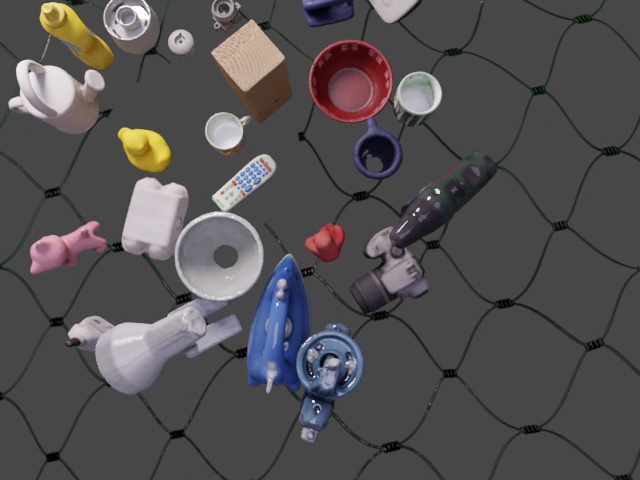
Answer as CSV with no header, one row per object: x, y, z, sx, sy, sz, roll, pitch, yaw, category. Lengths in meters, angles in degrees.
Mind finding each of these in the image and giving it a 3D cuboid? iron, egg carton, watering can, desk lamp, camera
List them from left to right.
-0.483,-0.269,1.046,0.173,0.194,0.101,-36,87,-1,watering can
-0.313,-0.040,1.096,0.107,0.069,0.150,12,87,1,egg carton
-0.261,0.170,1.013,0.203,0.213,0.118,-29,87,-1,desk lamp
-0.075,0.152,1.048,0.118,0.141,0.258,5,87,1,iron
0.117,0.066,1.071,0.137,0.101,0.143,-32,87,-1,camera

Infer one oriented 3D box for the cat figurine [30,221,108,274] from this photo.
-0.480,0.013,1.070,0.128,0.117,0.067,-30,87,-1,cat figurine

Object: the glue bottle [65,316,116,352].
-0.417,0.176,1.034,0.078,0.173,0.037,35,88,2,glue bottle

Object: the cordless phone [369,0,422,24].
0.135,-0.503,1.056,0.094,0.185,0.147,-33,87,-1,cordless phone

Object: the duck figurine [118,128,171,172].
-0.339,-0.177,1.094,0.104,0.086,0.077,38,88,2,duck figurine

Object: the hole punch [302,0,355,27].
0.010,-0.480,1.103,0.108,0.091,0.101,-14,87,0,hole punch

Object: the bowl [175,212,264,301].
-0.185,0.032,1.088,0.167,0.074,0.167,0,87,1,bowl

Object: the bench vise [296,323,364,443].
0.019,0.258,1.003,0.121,0.219,0.207,-1,87,1,bench vise

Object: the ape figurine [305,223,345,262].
0.010,0.004,1.079,0.078,0.092,0.076,-5,87,1,ape figurine

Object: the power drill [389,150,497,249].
0.206,-0.061,1.022,0.229,0.208,0.075,-42,87,-1,power drill

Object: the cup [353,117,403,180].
0.103,-0.167,1.085,0.091,0.095,0.118,-12,87,0,cup
